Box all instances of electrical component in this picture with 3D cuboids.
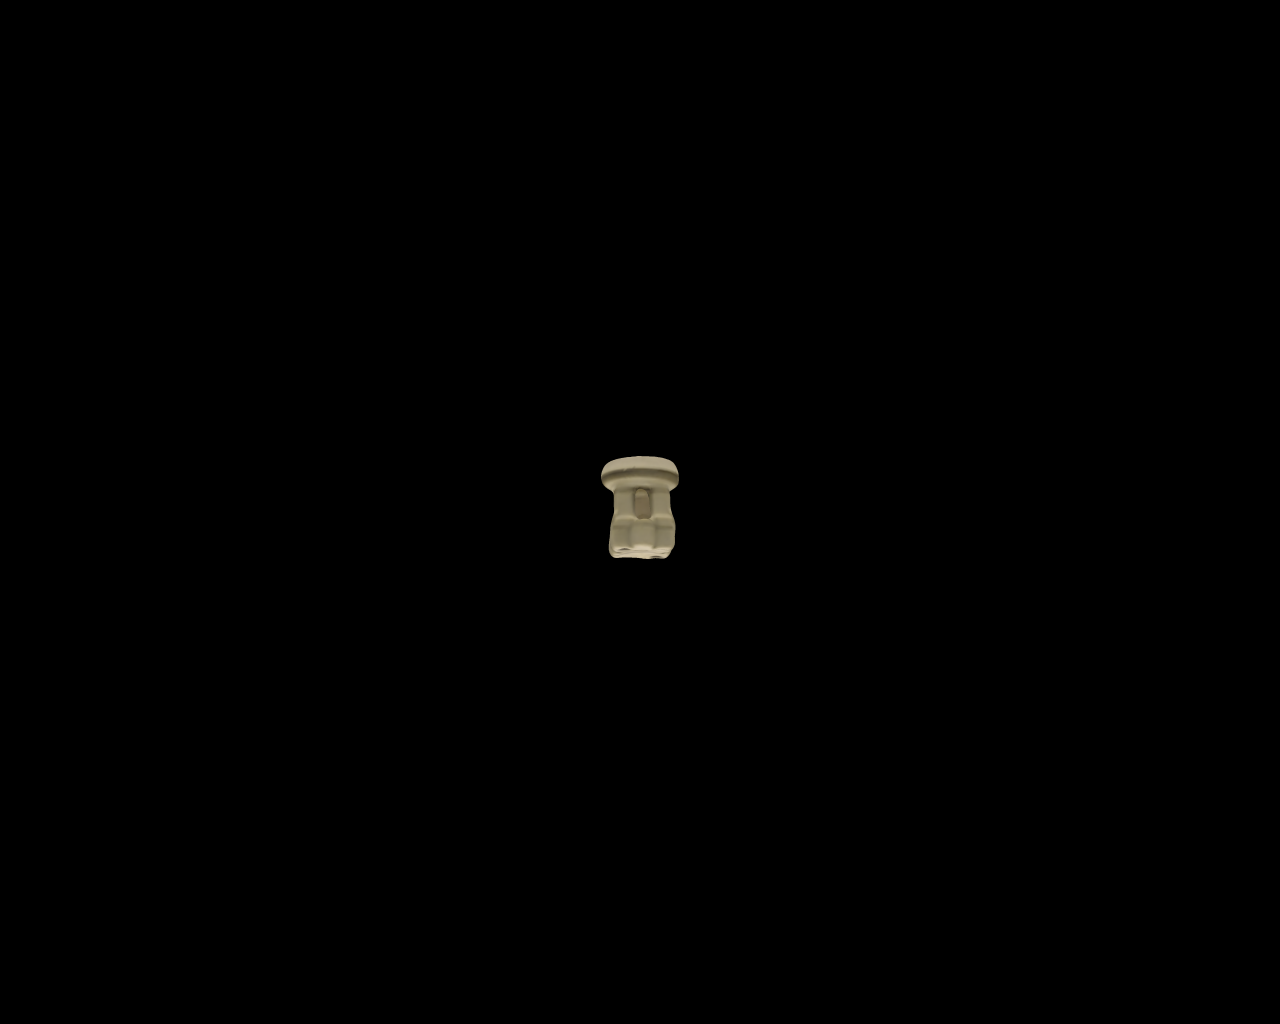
[{"bbox_3d":[0.001,-0.003,0.650,0.048,0.055,0.066,1,-11,-4],"label":"electrical component"}]
